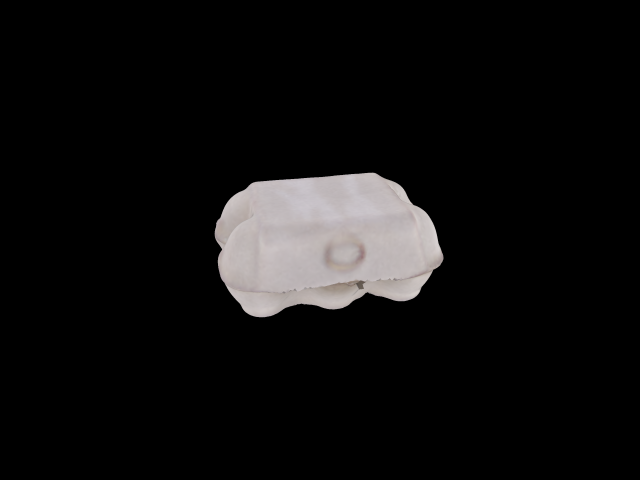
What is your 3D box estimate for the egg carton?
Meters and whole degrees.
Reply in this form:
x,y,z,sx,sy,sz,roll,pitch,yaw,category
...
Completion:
x,y,z,sx,sy,sz,roll,pitch,yaw,category
0.004,0.001,0.400,0.150,0.069,0.107,-6,28,-11,egg carton
